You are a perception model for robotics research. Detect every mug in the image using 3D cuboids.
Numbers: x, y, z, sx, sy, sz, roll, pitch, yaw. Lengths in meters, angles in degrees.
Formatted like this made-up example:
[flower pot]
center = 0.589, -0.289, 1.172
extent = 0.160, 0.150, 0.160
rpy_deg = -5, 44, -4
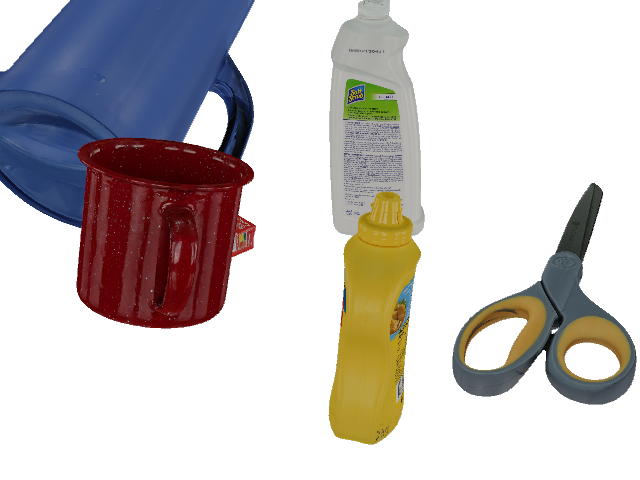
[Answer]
[mug]
center = -0.083, 0.000, 0.564
extent = 0.093, 0.081, 0.117
rpy_deg = 2, 19, -22

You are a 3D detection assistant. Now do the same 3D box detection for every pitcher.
[pitcher]
center = -0.127, -0.128, 0.783
extent = 0.145, 0.242, 0.149
rpy_deg = 4, -41, 26

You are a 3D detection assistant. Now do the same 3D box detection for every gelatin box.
[gelatin box]
center = -0.118, -0.011, 1.022
extent = 0.089, 0.030, 0.073
rpy_deg = 31, 38, 34

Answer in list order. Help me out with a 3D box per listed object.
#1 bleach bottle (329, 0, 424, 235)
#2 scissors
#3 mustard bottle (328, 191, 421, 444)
[bleach bottle]
center = 0.060, -0.127, 1.091
extent = 0.102, 0.251, 0.068
rpy_deg = 0, 30, 0
[scissors]
center = 0.144, 0.026, 0.567
extent = 0.096, 0.016, 0.201
rpy_deg = 19, 41, 34
[mustard bottle]
center = 0.043, 0.054, 0.823
extent = 0.058, 0.192, 0.096
rpy_deg = 11, 25, 13
